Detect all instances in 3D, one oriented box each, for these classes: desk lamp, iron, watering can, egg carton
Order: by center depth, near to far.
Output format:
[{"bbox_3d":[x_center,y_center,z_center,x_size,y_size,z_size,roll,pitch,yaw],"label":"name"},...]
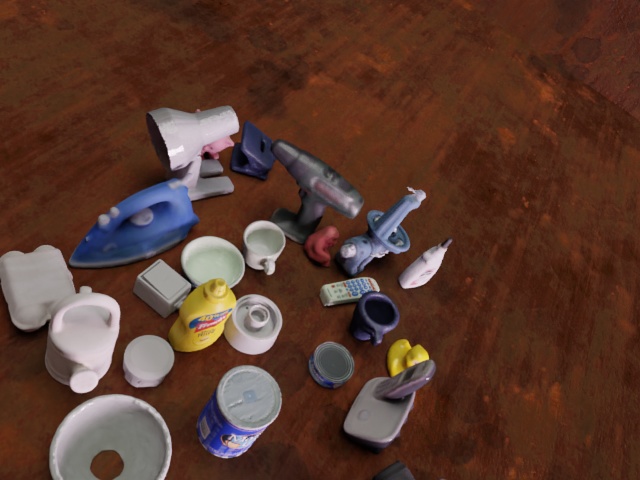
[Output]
[{"bbox_3d":[-0.357,0.146,0.873,0.101,0.194,0.172,-18,64,-37],"label":"watering can"},{"bbox_3d":[-0.468,0.079,0.955,0.107,0.069,0.150,-14,62,-36],"label":"egg carton"},{"bbox_3d":[-0.344,-0.042,1.071,0.118,0.141,0.259,46,47,12],"label":"iron"},{"bbox_3d":[-0.261,-0.186,1.183,0.204,0.213,0.117,-16,63,-37],"label":"desk lamp"}]

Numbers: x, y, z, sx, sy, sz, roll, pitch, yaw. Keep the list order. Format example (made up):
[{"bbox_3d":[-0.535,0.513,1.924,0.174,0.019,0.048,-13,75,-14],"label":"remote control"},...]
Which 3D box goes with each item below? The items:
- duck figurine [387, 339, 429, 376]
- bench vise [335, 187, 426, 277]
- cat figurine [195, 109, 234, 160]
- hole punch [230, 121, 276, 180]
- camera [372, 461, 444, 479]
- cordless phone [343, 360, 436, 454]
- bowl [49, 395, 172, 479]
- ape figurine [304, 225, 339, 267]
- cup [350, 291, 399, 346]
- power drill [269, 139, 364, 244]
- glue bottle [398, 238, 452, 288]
[{"bbox_3d":[0.186,0.244,1.163,0.078,0.086,0.104,5,52,-25],"label":"duck figurine"},{"bbox_3d":[0.143,-0.012,1.255,0.121,0.219,0.208,38,46,5],"label":"bench vise"},{"bbox_3d":[-0.252,-0.239,1.297,0.067,0.117,0.127,-21,66,-38],"label":"cat figurine"},{"bbox_3d":[-0.149,-0.213,1.351,0.101,0.091,0.108,15,48,-17],"label":"hole punch"},{"bbox_3d":[0.165,0.443,0.979,0.143,0.100,0.136,-17,63,-37],"label":"camera"},{"bbox_3d":[0.131,0.289,1.027,0.094,0.185,0.148,35,46,2],"label":"cordless phone"},{"bbox_3d":[-0.308,0.319,0.842,0.168,0.074,0.167,15,48,-17],"label":"bowl"},{"bbox_3d":[0.012,0.005,1.260,0.076,0.092,0.078,37,46,4],"label":"ape figurine"},{"bbox_3d":[0.102,0.175,1.167,0.092,0.095,0.117,17,48,-15],"label":"cup"},{"bbox_3d":[-0.031,-0.092,1.234,0.230,0.208,0.075,26,46,-7],"label":"power drill"},{"bbox_3d":[0.248,0.048,1.295,0.078,0.173,0.037,-12,60,-35],"label":"glue bottle"}]
